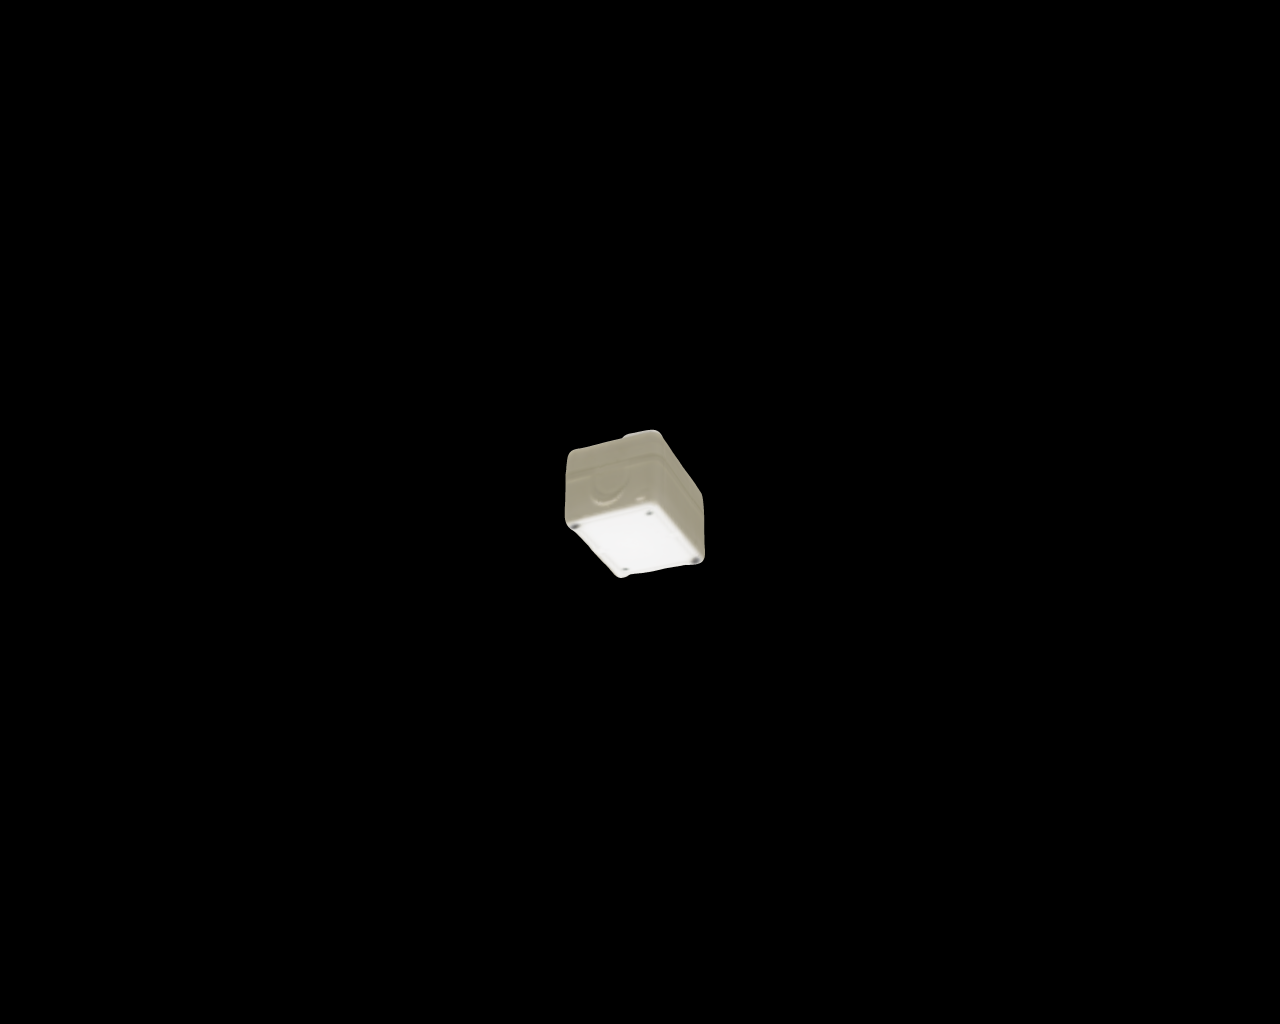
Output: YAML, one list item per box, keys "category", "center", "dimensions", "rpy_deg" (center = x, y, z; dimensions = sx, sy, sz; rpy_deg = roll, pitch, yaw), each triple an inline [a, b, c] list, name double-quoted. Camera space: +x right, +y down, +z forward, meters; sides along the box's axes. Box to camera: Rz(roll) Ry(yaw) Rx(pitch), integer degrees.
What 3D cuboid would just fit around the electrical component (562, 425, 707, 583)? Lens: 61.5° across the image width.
- category: "electrical component"
  center: [0.001, -0.003, 0.650]
  dimensions: [0.062, 0.061, 0.096]
  rpy_deg: [-12, -33, 19]
